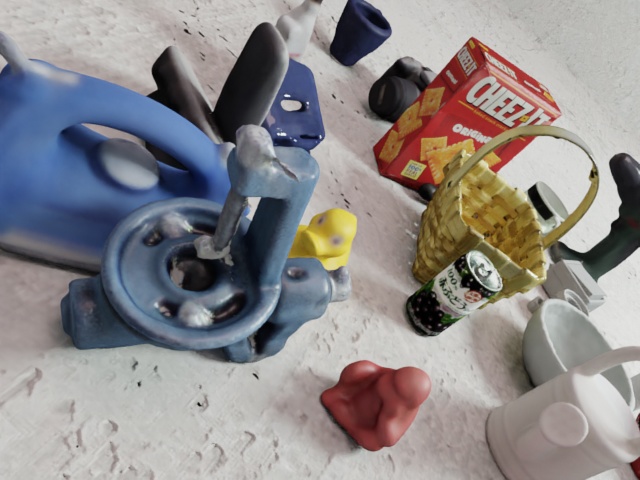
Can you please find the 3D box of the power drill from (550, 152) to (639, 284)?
[{"bbox_3d":[0.509,-0.014,0.983,0.230,0.208,0.076,37,36,-10],"label":"power drill"}]

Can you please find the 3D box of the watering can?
[{"bbox_3d":[0.268,0.180,0.568,0.101,0.193,0.173,52,36,11],"label":"watering can"}]

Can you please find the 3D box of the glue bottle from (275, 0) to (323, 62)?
[{"bbox_3d":[-0.039,-0.250,0.712,0.037,0.173,0.078,50,36,8],"label":"glue bottle"}]

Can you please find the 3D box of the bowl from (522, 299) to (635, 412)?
[{"bbox_3d":[0.314,0.163,0.732,0.168,0.074,0.167,26,40,-24],"label":"bowl"}]

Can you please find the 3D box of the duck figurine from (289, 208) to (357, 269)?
[{"bbox_3d":[0.005,0.002,0.580,0.105,0.086,0.077,-19,69,-51],"label":"duck figurine"}]

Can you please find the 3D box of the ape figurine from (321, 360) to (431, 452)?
[{"bbox_3d":[0.057,0.136,0.493,0.076,0.092,0.077,21,42,-29],"label":"ape figurine"}]

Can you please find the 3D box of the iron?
[{"bbox_3d":[-0.142,-0.055,0.446,0.259,0.141,0.118,18,43,-32],"label":"iron"}]

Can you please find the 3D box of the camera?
[{"bbox_3d":[0.144,-0.246,0.949,0.137,0.100,0.143,1,54,-44],"label":"camera"}]

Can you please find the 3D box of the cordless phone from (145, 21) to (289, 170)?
[{"bbox_3d":[-0.094,-0.146,0.545,0.094,0.184,0.147,-4,57,-46],"label":"cordless phone"}]

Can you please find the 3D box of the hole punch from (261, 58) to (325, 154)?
[{"bbox_3d":[-0.043,-0.153,0.683,0.109,0.091,0.101,-10,62,-48],"label":"hole punch"}]

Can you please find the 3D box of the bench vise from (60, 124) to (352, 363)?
[{"bbox_3d":[-0.052,0.004,0.409,0.208,0.219,0.121,-13,64,-49],"label":"bench vise"}]

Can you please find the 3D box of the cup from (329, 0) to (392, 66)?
[{"bbox_3d":[0.064,-0.352,0.980,0.092,0.094,0.118,40,36,-6],"label":"cup"}]
